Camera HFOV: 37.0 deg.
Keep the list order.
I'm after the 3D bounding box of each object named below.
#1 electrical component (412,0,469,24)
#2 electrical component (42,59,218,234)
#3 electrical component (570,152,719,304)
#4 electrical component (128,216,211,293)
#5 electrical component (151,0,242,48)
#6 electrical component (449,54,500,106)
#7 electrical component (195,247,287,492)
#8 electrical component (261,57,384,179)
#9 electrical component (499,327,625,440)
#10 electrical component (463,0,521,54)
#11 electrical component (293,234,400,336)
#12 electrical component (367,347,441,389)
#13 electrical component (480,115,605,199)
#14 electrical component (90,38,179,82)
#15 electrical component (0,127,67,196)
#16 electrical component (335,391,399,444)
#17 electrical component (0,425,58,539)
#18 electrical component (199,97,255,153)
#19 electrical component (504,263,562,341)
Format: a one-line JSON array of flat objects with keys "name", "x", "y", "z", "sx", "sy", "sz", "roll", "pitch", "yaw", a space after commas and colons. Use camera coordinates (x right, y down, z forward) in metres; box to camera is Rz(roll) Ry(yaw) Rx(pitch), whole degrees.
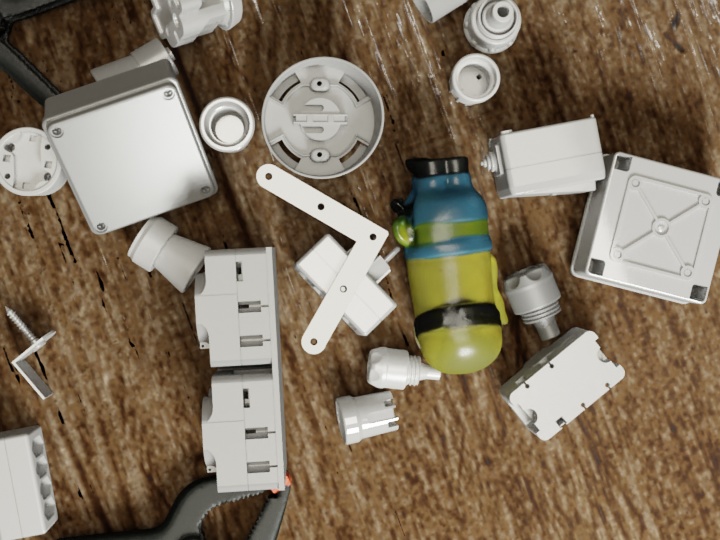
[{"name": "electrical component", "x": 0.084, "y": -0.248, "z": 0.906, "sx": 0.081, "sy": 0.043, "sz": 0.043, "roll": -33, "pitch": 93, "yaw": -3}, {"name": "electrical component", "x": -0.184, "y": -0.098, "z": 0.864, "sx": 0.109, "sy": 0.056, "sz": 0.108, "roll": -20, "pitch": 124, "yaw": -4}, {"name": "electrical component", "x": 0.247, "y": -0.035, "z": 0.912, "sx": 0.109, "sy": 0.056, "sz": 0.108, "roll": 14, "pitch": 90, "yaw": -3}, {"name": "electrical component", "x": -0.159, "y": -0.014, "z": 0.895, "sx": 0.055, "sy": 0.045, "sz": 0.045, "roll": 33, "pitch": 89, "yaw": -3}, {"name": "electrical component", "x": -0.133, "y": -0.220, "z": 0.882, "sx": 0.057, "sy": 0.078, "sz": 0.058, "roll": -24, "pitch": 92, "yaw": -24}, {"name": "electrical component", "x": 0.094, "y": -0.158, "z": 0.906, "sx": 0.040, "sy": 0.046, "sz": 0.040, "roll": 0, "pitch": 91, "yaw": -3}, {"name": "electrical component", "x": -0.095, "y": 0.076, "z": 0.869, "sx": 0.060, "sy": 0.105, "sz": 0.186, "roll": -3, "pitch": 91, "yaw": -3}, {"name": "electrical component", "x": -0.032, "y": -0.124, "z": 0.891, "sx": 0.099, "sy": 0.064, "sz": 0.099, "roll": 0, "pitch": 91, "yaw": -4}, {"name": "electrical component", "x": 0.169, "y": 0.094, "z": 0.910, "sx": 0.089, "sy": 0.056, "sz": 0.050, "roll": -39, "pitch": 93, "yaw": -2}, {"name": "electrical component", "x": 0.114, "y": -0.209, "z": 0.899, "sx": 0.048, "sy": 0.062, "sz": 0.048, "roll": 0, "pitch": 91, "yaw": -3}, {"name": "electrical component", "x": 0.000, "y": 0.000, "z": 0.903, "sx": 0.076, "sy": 0.047, "sz": 0.083, "roll": -44, "pitch": 93, "yaw": -7}, {"name": "electrical component", "x": 0.038, "y": 0.085, "z": 0.913, "sx": 0.061, "sy": 0.035, "sz": 0.035, "roll": 6, "pitch": 91, "yaw": -5}, {"name": "electrical component", "x": 0.150, "y": -0.089, "z": 0.903, "sx": 0.096, "sy": 0.062, "sz": 0.061, "roll": -11, "pitch": 91, "yaw": -3}, {"name": "electrical component", "x": -0.185, "y": -0.163, "z": 0.894, "sx": 0.065, "sy": 0.044, "sz": 0.044, "roll": -33, "pitch": 93, "yaw": -7}, {"name": "electrical component", "x": -0.269, "y": -0.087, "z": 0.886, "sx": 0.055, "sy": 0.047, "sz": 0.055, "roll": 0, "pitch": 91, "yaw": -3}, {"name": "electrical component", "x": 0.006, "y": 0.123, "z": 0.910, "sx": 0.046, "sy": 0.040, "sz": 0.040, "roll": -11, "pitch": 92, "yaw": -9}, {"name": "electrical component", "x": -0.299, "y": 0.179, "z": 0.889, "sx": 0.076, "sy": 0.047, "sz": 0.083, "roll": -10, "pitch": 91, "yaw": -3}, {"name": "electrical component", "x": -0.108, "y": -0.116, "z": 0.886, "sx": 0.044, "sy": 0.065, "sz": 0.044, "roll": 0, "pitch": 91, "yaw": -4}, {"name": "electrical component", "x": 0.151, "y": 0.029, "z": 0.914, "sx": 0.043, "sy": 0.043, "sz": 0.062, "roll": -23, "pitch": 93, "yaw": -3}]
